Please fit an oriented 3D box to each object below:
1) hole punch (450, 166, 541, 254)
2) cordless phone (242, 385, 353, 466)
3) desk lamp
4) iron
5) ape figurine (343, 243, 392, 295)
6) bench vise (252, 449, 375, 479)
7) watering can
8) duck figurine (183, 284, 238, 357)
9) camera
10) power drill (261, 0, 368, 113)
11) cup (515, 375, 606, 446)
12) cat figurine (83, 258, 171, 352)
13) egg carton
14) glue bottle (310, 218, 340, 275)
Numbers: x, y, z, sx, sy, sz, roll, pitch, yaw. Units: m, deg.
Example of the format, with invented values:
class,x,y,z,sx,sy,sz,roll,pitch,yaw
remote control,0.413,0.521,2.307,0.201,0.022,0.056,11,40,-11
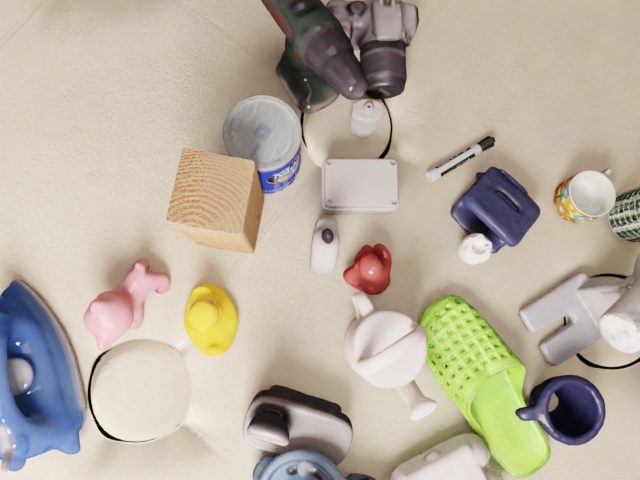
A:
class,x,y,z,sx,sy,sz,roll,pitch,yaw
hole punch,0.261,-0.050,0.837,0.108,0.091,0.101,44,82,4
cordless phone,-0.029,0.251,0.733,0.147,0.185,0.094,13,81,-1
desk lamp,0.410,0.088,0.764,0.203,0.213,0.118,-31,84,-6
iron,-0.401,0.171,0.748,0.118,0.141,0.258,-16,83,-5
ape figurine,0.071,0.041,0.815,0.078,0.092,0.076,-20,83,-5
bench vise,0.014,0.325,0.707,0.207,0.219,0.121,-1,82,-3
watering can,0.094,0.147,0.749,0.173,0.194,0.101,39,82,3
duck figurine,-0.156,0.111,0.797,0.077,0.086,0.104,-11,83,-4
camera,0.078,-0.289,0.857,0.143,0.101,0.137,-2,82,-3
power drill,-0.012,-0.259,0.794,0.075,0.208,0.229,-32,85,-6
cup,0.319,0.233,0.799,0.118,0.095,0.092,-6,82,-3
cat figurine,-0.270,0.084,0.779,0.067,0.117,0.128,32,82,2
egg carton,0.174,0.338,0.789,0.150,0.069,0.107,-27,84,-6
glue bottle,0.007,0.003,0.776,0.037,0.173,0.078,3,82,-2
